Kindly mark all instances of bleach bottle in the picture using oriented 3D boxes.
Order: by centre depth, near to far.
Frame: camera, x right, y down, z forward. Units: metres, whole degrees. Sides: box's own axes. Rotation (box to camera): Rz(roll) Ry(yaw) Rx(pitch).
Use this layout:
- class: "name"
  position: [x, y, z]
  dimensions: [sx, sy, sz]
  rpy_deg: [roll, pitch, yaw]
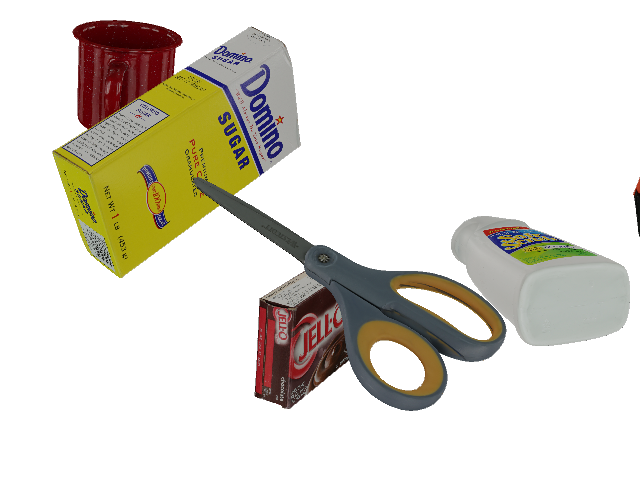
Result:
- class: "bleach bottle"
  position: [0.174, 0.022, 0.964]
  dimensions: [0.102, 0.068, 0.251]
  rpy_deg: [-6, 15, -13]

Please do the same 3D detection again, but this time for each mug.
- class: "mug"
  position: [-0.169, -0.135, 0.920]
  dimensions: [0.093, 0.081, 0.117]
  rpy_deg: [5, 25, -5]

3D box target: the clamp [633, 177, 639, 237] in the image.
- class: "clamp"
  position: [0.273, 0.010, 0.695]
  dimensions: [0.120, 0.039, 0.171]
  rpy_deg: [-4, 46, -22]

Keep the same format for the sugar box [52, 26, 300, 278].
- class: "sugar box"
  position: [-0.089, -0.062, 0.722]
  dimensions: [0.176, 0.093, 0.048]
  rpy_deg: [-37, 52, -28]

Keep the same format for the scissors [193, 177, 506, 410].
- class: "scissors"
  position: [0.001, 0.029, 0.584]
  dimensions: [0.202, 0.096, 0.016]
  rpy_deg: [21, -41, 11]

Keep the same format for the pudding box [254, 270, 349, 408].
- class: "pudding box"
  position: [-0.010, 0.074, 0.884]
  dimensions: [0.039, 0.090, 0.113]
  rpy_deg: [15, 24, 24]
